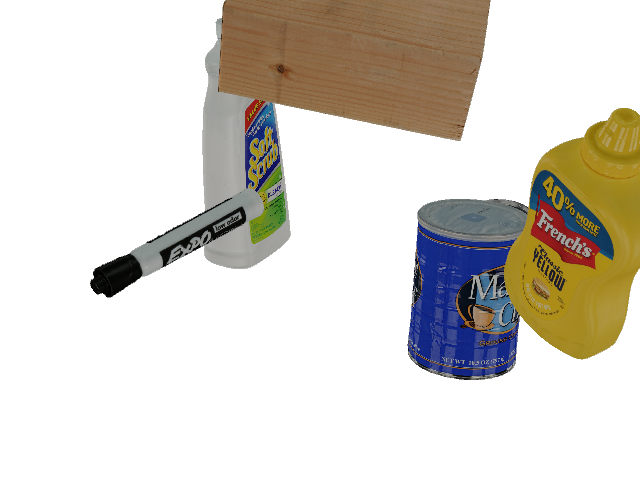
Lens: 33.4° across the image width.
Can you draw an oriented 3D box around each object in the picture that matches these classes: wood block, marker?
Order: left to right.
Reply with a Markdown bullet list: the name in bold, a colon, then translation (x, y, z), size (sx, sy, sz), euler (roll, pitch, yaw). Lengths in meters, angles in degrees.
- **marker**: translation (-0.084, 0.001, 0.635), size (0.120, 0.020, 0.020), euler (-30, 18, -33)
- **wood block**: translation (0.027, -0.161, 0.882), size (0.206, 0.090, 0.091), euler (12, -44, 3)

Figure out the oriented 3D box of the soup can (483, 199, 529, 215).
- **soup can**: translation (0.201, 0.013, 1.211), size (0.068, 0.102, 0.068), euler (1, 28, -1)

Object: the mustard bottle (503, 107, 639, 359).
- **mustard bottle**: translation (0.179, -0.011, 0.712), size (0.058, 0.096, 0.192), euler (-21, -37, -22)

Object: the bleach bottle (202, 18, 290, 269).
- **bleach bottle**: translation (-0.085, -0.103, 1.107), size (0.068, 0.251, 0.102), euler (13, 31, 31)

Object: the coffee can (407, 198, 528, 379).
- **coffee can**: translation (0.136, 0.043, 0.986), size (0.103, 0.140, 0.103), euler (2, 20, -1)
